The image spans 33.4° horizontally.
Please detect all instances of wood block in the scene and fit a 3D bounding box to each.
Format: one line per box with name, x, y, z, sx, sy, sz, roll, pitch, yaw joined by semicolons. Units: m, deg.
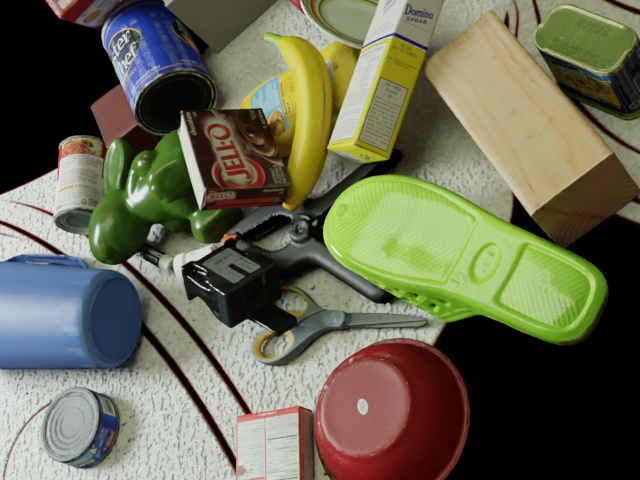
wood block;0.192;-0.104;0.992;0.090;0.090;0.206;-38;54;12

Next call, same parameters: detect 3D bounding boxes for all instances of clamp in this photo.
clamp;-0.007;0.001;1.102;0.210;0.036;0.164;-13;63;26

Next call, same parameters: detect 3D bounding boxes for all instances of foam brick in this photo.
foam brick;-0.235;-0.141;1.299;0.051;0.053;0.078;-36;55;13

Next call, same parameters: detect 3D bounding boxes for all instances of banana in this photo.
banana;-0.016;-0.131;1.105;0.070;0.037;0.198;-17;73;41

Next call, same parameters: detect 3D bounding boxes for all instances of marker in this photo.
marker;-0.208;0.010;1.233;0.121;0.020;0.020;24;82;37

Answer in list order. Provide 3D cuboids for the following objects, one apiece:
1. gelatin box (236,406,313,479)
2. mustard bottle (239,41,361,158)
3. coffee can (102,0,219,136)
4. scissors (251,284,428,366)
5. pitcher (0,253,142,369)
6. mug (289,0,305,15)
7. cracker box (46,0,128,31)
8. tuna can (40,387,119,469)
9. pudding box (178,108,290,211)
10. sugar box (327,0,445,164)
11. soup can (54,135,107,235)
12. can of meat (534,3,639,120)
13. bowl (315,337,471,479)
gelatin box;-0.043;0.210;1.032;0.073;0.030;0.089;-14;64;25
mustard bottle;-0.032;-0.142;1.168;0.192;0.058;0.096;-25;55;20
coffee can;-0.191;-0.208;1.270;0.103;0.102;0.140;-36;54;13
scissors;0.006;0.096;1.061;0.202;0.016;0.096;16;76;37
pitcher;-0.322;0.079;1.215;0.243;0.144;0.149;0;80;28
mug;0.000;-0.310;1.218;0.117;0.093;0.082;-24;54;-24
cracker box;-0.231;-0.331;1.285;0.164;0.213;0.072;-39;87;11
tuna can;-0.264;0.205;1.169;0.086;0.033;0.086;-13;62;26
pudding box;-0.090;-0.084;1.091;0.039;0.089;0.113;111;147;-46
sugar box;0.065;-0.165;1.050;0.176;0.048;0.093;-68;16;-5
soup can;-0.283;-0.065;1.285;0.069;0.068;0.102;-15;62;26
can of meat;0.255;-0.166;0.985;0.102;0.083;0.057;33;88;38
bowl;0.053;0.160;0.979;0.162;0.055;0.162;-14;61;27
